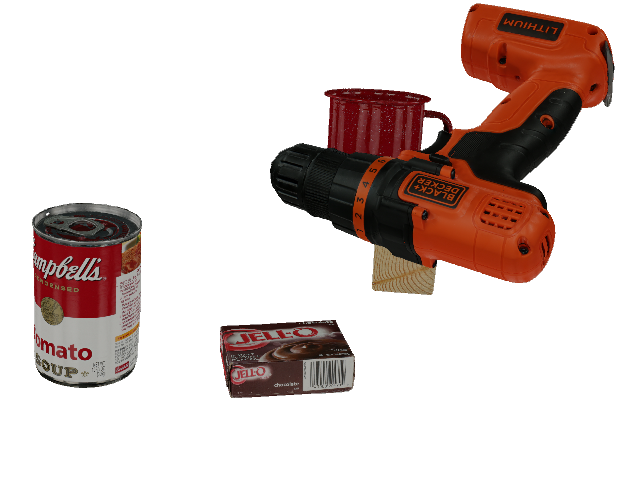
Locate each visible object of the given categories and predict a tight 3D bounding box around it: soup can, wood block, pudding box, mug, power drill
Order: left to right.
[{"bbox_3d":[-0.151,0.035,0.688,0.068,0.102,0.068,5,22,-2],"label":"soup can"},{"bbox_3d":[-0.032,0.105,0.966,0.113,0.039,0.090,0,18,-10],"label":"pudding box"},{"bbox_3d":[0.060,-0.087,0.940,0.117,0.081,0.093,1,14,-10],"label":"mug"},{"bbox_3d":[0.129,-0.007,1.609,0.091,0.090,0.206,4,25,3],"label":"wood block"},{"bbox_3d":[0.083,-0.067,0.660,0.185,0.187,0.057,20,-31,28],"label":"power drill"}]
